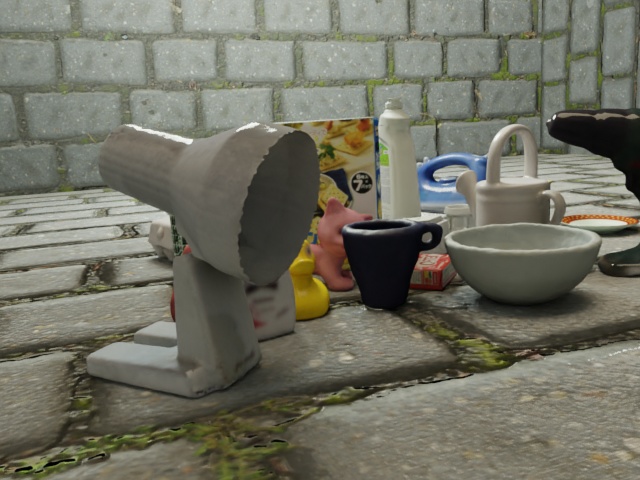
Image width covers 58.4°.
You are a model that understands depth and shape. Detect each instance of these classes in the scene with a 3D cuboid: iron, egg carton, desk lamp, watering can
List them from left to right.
[{"bbox_3d":[-0.222,-0.002,0.964,0.107,0.069,0.149,-12,14,-38],"label":"egg carton"},{"bbox_3d":[-0.100,0.011,0.467,0.202,0.213,0.118,2,12,25],"label":"desk lamp"},{"bbox_3d":[0.298,-0.139,1.340,0.257,0.141,0.119,4,13,35],"label":"iron"},{"bbox_3d":[0.262,-0.063,0.805,0.172,0.194,0.101,5,13,37],"label":"watering can"}]

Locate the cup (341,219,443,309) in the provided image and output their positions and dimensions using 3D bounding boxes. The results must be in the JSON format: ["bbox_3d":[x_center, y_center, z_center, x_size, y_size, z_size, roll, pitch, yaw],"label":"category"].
[{"bbox_3d":[0.084,0.027,0.649,0.118,0.095,0.091,-6,11,-14],"label":"cup"}]

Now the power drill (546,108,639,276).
[{"bbox_3d":[0.404,-0.062,0.719,0.229,0.208,0.076,-1,11,13],"label":"power drill"}]

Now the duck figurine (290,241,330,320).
[{"bbox_3d":[-0.030,0.037,0.653,0.078,0.086,0.104,-7,11,-20],"label":"duck figurine"}]

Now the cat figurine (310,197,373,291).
[{"bbox_3d":[0.007,0.003,0.738,0.127,0.118,0.067,-3,11,2],"label":"cat figurine"}]

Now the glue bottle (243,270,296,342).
[{"bbox_3d":[-0.066,0.012,0.559,0.078,0.173,0.037,-10,13,-33],"label":"glue bottle"}]

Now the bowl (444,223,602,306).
[{"bbox_3d":[0.224,0.030,0.642,0.167,0.075,0.167,-3,11,1],"label":"bowl"}]

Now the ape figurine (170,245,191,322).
[{"bbox_3d":[-0.125,0.047,0.614,0.076,0.092,0.077,-10,13,-32],"label":"ape figurine"}]
